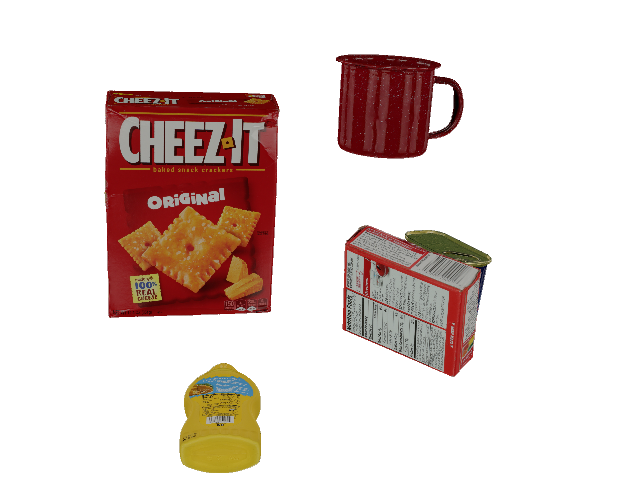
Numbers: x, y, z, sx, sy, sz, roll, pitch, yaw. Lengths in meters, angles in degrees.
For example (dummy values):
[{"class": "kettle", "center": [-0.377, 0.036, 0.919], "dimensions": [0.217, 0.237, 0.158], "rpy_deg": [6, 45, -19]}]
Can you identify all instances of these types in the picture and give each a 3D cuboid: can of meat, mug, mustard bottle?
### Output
[{"class": "can of meat", "center": [0.132, 0.045, 1.164], "dimensions": [0.057, 0.084, 0.102], "rpy_deg": [-5, 22, -36]}, {"class": "mug", "center": [0.070, -0.120, 0.955], "dimensions": [0.117, 0.081, 0.093], "rpy_deg": [1, 16, -8]}, {"class": "mustard bottle", "center": [-0.123, 0.210, 1.329], "dimensions": [0.096, 0.058, 0.191], "rpy_deg": [-2, 26, -3]}]

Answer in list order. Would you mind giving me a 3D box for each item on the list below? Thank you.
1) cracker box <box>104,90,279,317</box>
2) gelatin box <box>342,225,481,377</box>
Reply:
[{"class": "cracker box", "center": [-0.126, -0.033, 1.041], "dimensions": [0.164, 0.214, 0.072], "rpy_deg": [0, 21, -10]}, {"class": "gelatin box", "center": [0.057, 0.039, 0.692], "dimensions": [0.089, 0.073, 0.030], "rpy_deg": [22, 42, 28]}]
